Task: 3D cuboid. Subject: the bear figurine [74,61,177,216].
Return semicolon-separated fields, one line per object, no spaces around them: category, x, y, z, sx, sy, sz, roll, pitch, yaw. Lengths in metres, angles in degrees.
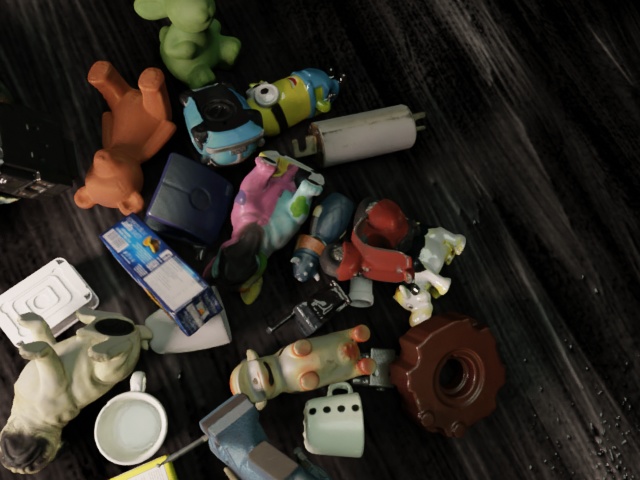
bear figurine;-0.294;-0.143;0.786;0.120;0.131;0.196;13;64;11

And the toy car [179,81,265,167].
toy car;-0.154;-0.167;0.832;0.109;0.102;0.162;-22;54;-20

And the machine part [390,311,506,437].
machine part;0.191;0.195;0.788;0.179;0.056;0.179;-1;92;-21

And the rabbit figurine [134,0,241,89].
rabbit figurine;-0.201;-0.341;0.843;0.159;0.170;0.121;45;69;3

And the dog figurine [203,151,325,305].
dog figurine;-0.089;-0.017;0.806;0.108;0.191;0.219;29;103;-4

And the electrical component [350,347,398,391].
electrical component;0.092;0.196;0.812;0.094;0.021;0.063;6;72;-11

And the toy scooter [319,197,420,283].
toy scooter;0.097;0.008;0.811;0.135;0.075;0.184;20;46;24

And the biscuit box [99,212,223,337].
biscuit box;-0.219;0.042;0.728;0.059;0.062;0.203;-40;54;-20

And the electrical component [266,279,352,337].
electrical component;-0.017;0.112;0.788;0.119;0.075;0.048;-35;82;-24

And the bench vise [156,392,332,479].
bench vise;-0.064;0.318;0.670;0.129;0.224;0.240;-39;119;-42

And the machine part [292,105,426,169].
machine part;0.070;-0.173;0.897;0.243;0.079;0.079;-16;77;-17

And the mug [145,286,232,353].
mug;-0.189;0.107;0.752;0.107;0.080;0.109;-19;79;-9

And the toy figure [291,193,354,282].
toy figure;0.000;-0.002;0.838;0.064;0.058;0.154;32;72;0

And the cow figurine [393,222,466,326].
cow figurine;0.157;0.053;0.847;0.098;0.068;0.167;26;66;3

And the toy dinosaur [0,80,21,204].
toy dinosaur;-0.497;-0.153;0.754;0.192;0.131;0.405;15;65;-20

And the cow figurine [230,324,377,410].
cow figurine;-0.033;0.177;0.751;0.195;0.127;0.085;-9;75;-29

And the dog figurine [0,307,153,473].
dog figurine;-0.309;0.195;0.684;0.172;0.121;0.190;5;108;-21

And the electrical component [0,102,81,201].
electrical component;-0.392;-0.118;0.724;0.058;0.134;0.115;-20;78;23

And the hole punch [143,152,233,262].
hole punch;-0.194;-0.055;0.799;0.116;0.092;0.142;18;66;-10

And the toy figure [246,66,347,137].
toy figure;-0.040;-0.231;0.890;0.180;0.082;0.089;-24;110;-25
